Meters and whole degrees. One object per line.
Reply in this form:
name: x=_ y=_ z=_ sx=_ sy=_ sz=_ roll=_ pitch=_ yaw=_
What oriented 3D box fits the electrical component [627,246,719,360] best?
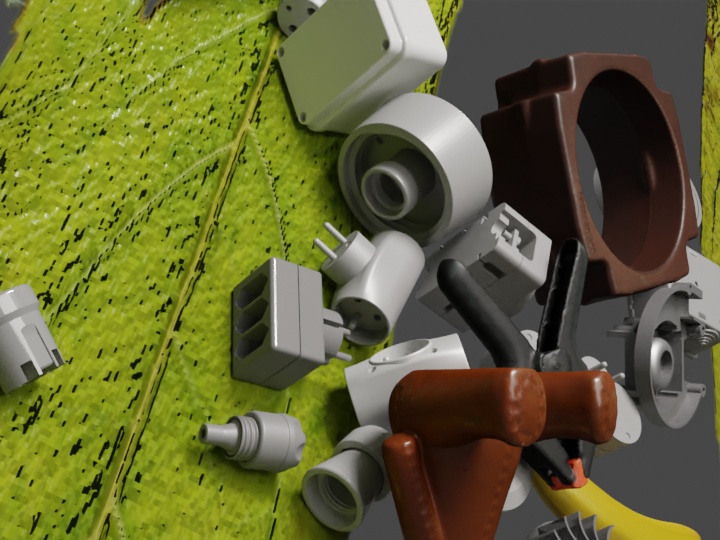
electrical component: x=0.295 y=0.023 z=0.998 sx=0.100 sy=0.048 sz=0.099 roll=26 pitch=48 yaw=-27

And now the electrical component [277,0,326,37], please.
electrical component: x=-0.038 y=-0.211 z=0.851 sx=0.045 sy=0.045 sz=0.055 roll=39 pitch=44 yaw=-17

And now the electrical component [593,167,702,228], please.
electrical component: x=0.286 y=-0.073 z=1.044 sx=0.108 sy=0.060 sz=0.108 roll=24 pitch=49 yaw=-31

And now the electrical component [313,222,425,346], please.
electrical component: x=0.000 y=0.000 z=0.744 sx=0.079 sy=0.044 sz=0.077 roll=43 pitch=42 yaw=-12

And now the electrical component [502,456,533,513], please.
electrical component: x=0.072 y=0.127 z=0.720 sx=0.080 sy=0.051 sz=0.080 roll=23 pitch=50 yaw=-30

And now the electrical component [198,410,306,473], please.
electrical component: x=-0.064 y=0.099 z=0.626 sx=0.061 sy=0.035 sz=0.035 roll=14 pitch=55 yaw=-34

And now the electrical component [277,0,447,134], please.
electrical component: x=-0.001 y=-0.159 z=0.799 sx=0.057 sy=0.113 sz=0.078 roll=2 pitch=62 yaw=-45

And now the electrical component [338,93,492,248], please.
electrical component: x=0.034 y=-0.066 z=0.776 sx=0.108 sy=0.108 sz=0.060 roll=53 pitch=47 yaw=-2

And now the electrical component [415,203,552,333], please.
electrical component: x=0.094 y=0.002 z=0.794 sx=0.056 sy=0.089 sz=0.050 roll=36 pitch=44 yaw=-19

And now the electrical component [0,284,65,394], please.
electrical component: x=-0.180 y=0.036 z=0.559 sx=0.040 sy=0.040 sz=0.046 roll=-29 pitch=91 yaw=-49

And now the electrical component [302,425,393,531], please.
electrical component: x=-0.002 y=0.126 z=0.657 sx=0.045 sy=0.045 sz=0.055 roll=54 pitch=41 yaw=0

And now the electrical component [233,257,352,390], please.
electrical component: x=-0.037 y=0.039 z=0.682 sx=0.077 sy=0.047 sz=0.065 roll=20 pitch=52 yaw=-33

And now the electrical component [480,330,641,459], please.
electrical component: x=0.165 y=0.089 z=0.814 sx=0.138 sy=0.074 sz=0.052 roll=31 pitch=46 yaw=-24

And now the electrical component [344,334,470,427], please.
electrical component: x=0.032 y=0.070 z=0.712 sx=0.079 sy=0.077 sz=0.044 roll=-97 pitch=169 yaw=-82
